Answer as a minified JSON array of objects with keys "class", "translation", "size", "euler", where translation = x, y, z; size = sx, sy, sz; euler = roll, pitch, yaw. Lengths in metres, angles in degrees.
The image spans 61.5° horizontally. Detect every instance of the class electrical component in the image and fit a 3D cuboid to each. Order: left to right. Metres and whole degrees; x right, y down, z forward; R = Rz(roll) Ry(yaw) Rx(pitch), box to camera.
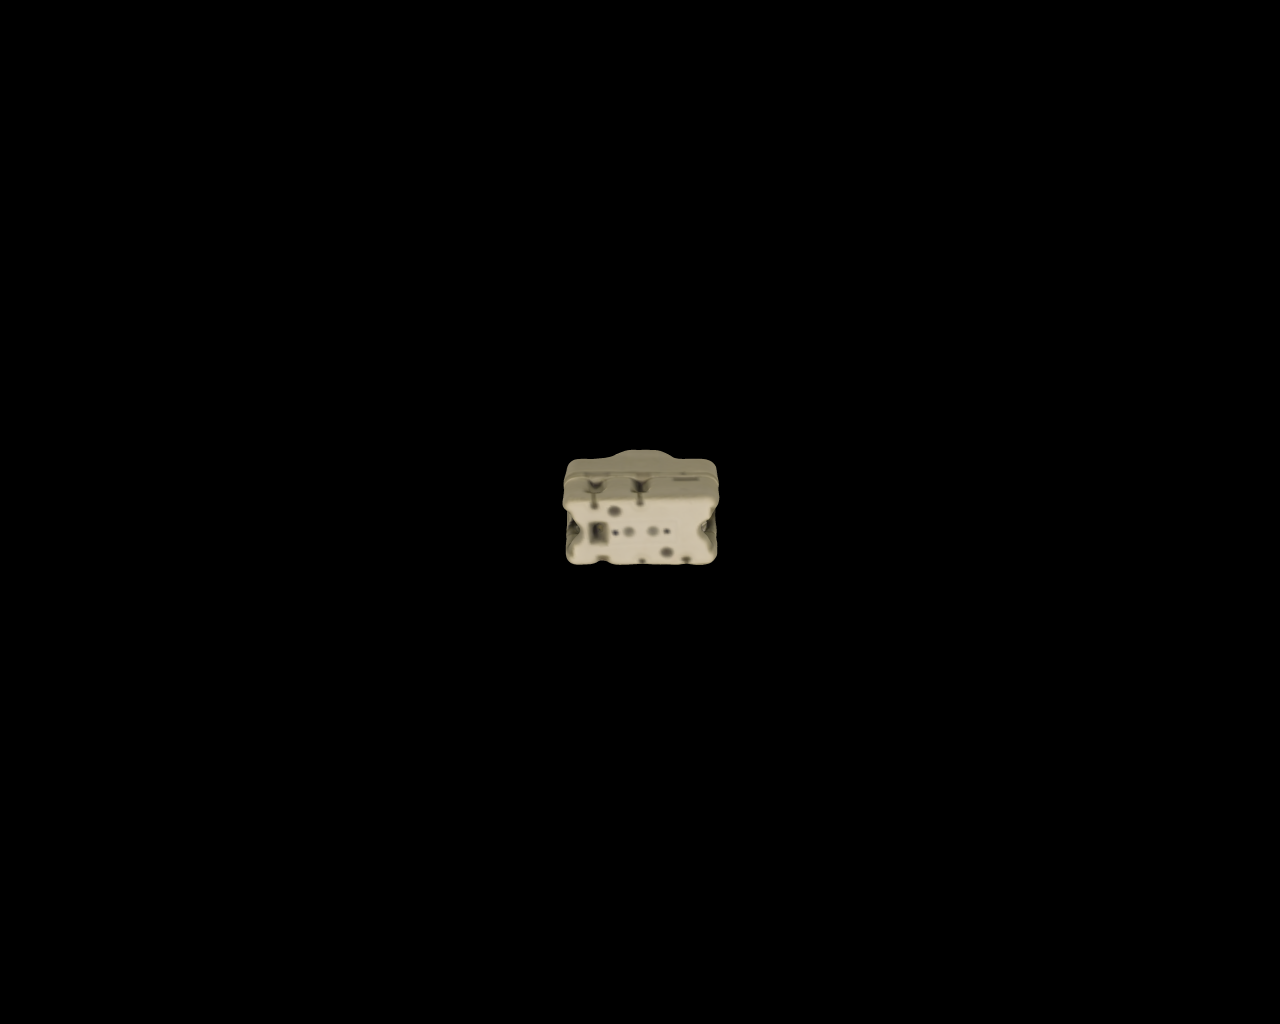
[{"class":"electrical component","translation":[0.001,-0.003,0.650],"size":[0.089,0.050,0.056],"euler":[0,32,0]}]
